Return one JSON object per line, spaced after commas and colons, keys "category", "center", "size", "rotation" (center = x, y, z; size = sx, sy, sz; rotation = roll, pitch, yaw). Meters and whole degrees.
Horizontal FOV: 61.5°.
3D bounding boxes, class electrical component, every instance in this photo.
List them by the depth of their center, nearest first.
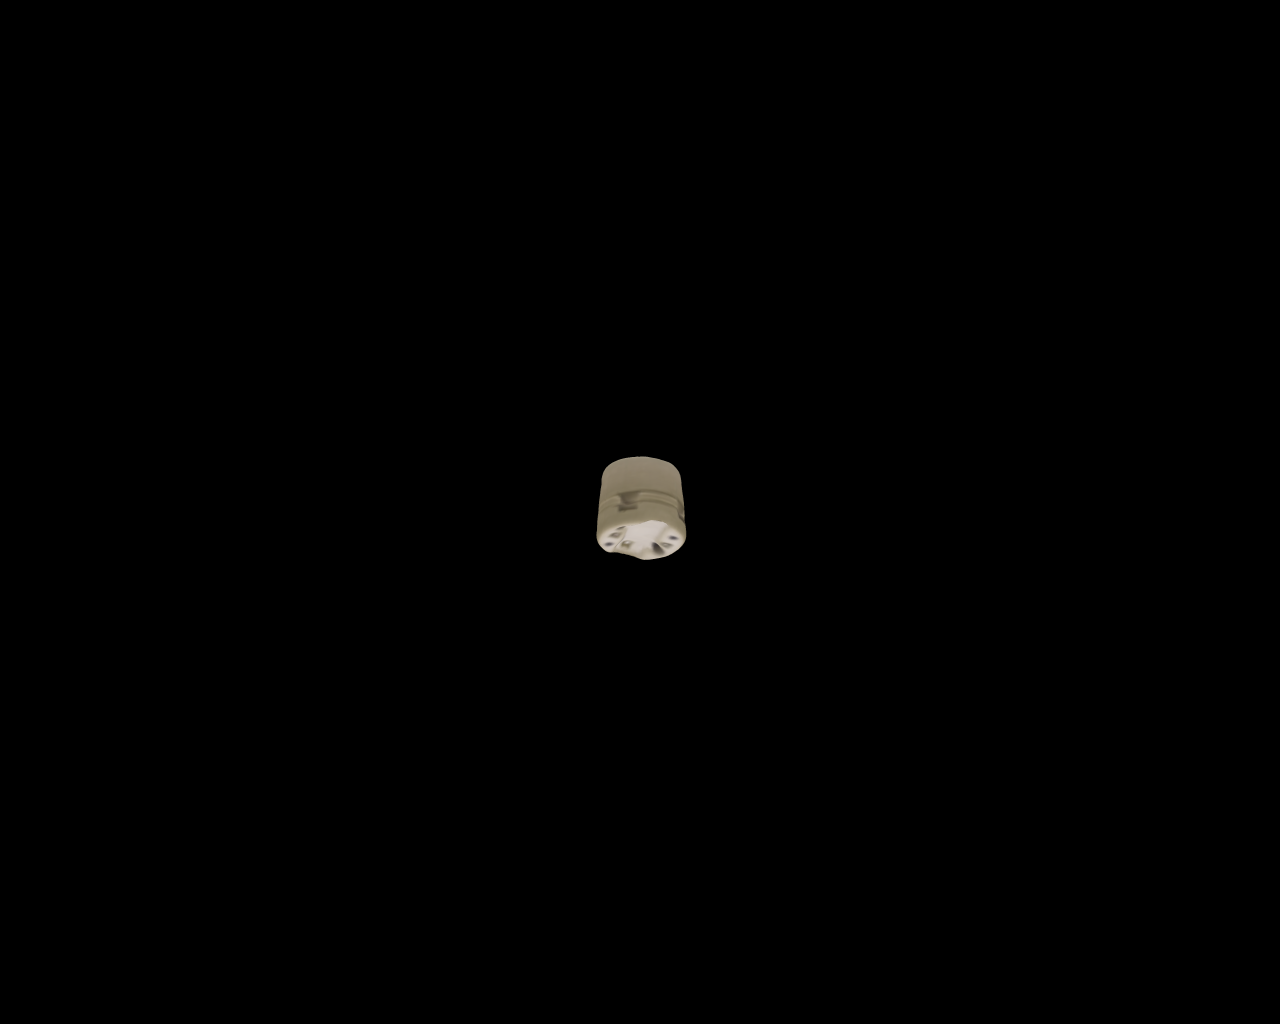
{"category": "electrical component", "center": [0.001, -0.003, 0.650], "size": [0.055, 0.047, 0.055], "rotation": [0, -28, 0]}
